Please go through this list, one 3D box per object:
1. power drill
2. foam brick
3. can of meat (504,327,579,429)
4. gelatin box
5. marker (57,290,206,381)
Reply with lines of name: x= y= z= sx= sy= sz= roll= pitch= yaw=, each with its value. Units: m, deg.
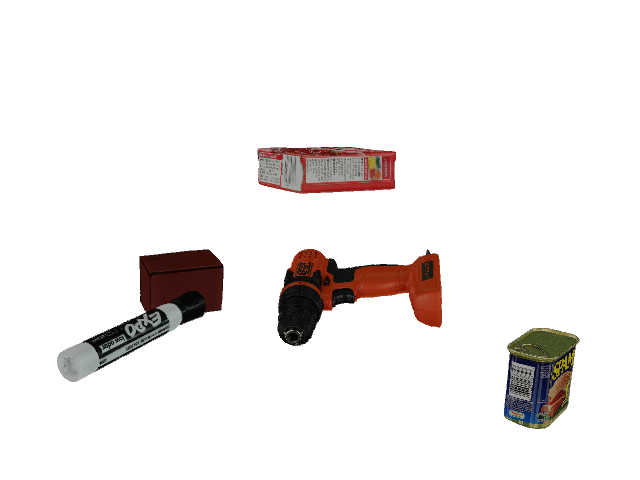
power drill: x=0.046 y=0.064 z=1.234 sx=0.187 sy=0.057 sz=0.184 roll=1 pitch=28 yaw=6
foam brick: x=-0.144 y=0.044 z=1.102 sx=0.078 sy=0.051 sz=0.053 roll=-6 pitch=20 yaw=-19
can of meat: x=0.243 y=0.152 z=1.183 sx=0.058 sy=0.084 sz=0.101 roll=12 pitch=16 yaw=30
gelatin box: x=0.003 y=-0.053 z=0.771 sx=0.073 sy=0.030 sz=0.089 roll=-3 pitch=8 yaw=-23
marker: x=-0.110 y=0.055 z=0.646 sx=0.020 sy=0.020 sz=0.120 roll=0 pitch=15 yaw=33
